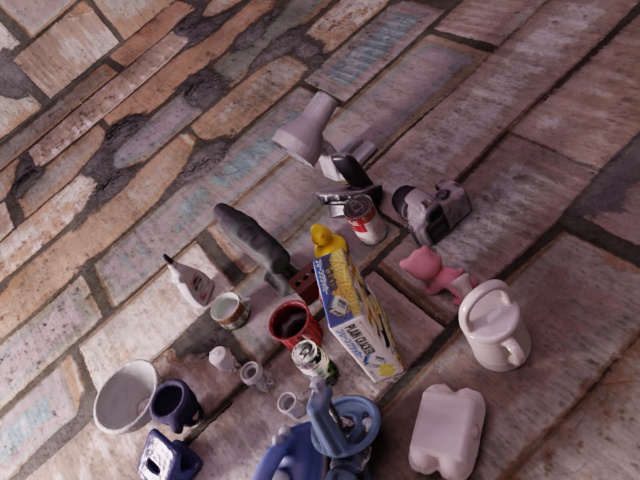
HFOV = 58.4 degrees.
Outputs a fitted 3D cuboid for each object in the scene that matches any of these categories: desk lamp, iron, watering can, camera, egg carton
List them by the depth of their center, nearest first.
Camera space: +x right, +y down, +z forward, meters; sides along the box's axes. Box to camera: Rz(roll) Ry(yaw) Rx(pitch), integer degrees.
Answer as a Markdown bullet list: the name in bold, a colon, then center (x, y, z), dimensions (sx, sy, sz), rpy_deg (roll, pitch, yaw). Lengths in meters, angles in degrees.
- **egg carton**: center (0.206, 0.309, 0.924), dimensions (0.107, 0.070, 0.150), rpy_deg (0, 54, 31)
- **watering can**: center (0.276, 0.128, 0.946), dimensions (0.172, 0.195, 0.101), rpy_deg (28, 71, 43)
- **iron**: center (-0.069, 0.402, 0.957), dimensions (0.118, 0.142, 0.258), rpy_deg (1, 54, 31)
- **camera**: center (0.223, -0.080, 1.217), dimensions (0.143, 0.101, 0.136), rpy_deg (-40, 45, -5)
- **desk lamp**: center (0.006, -0.242, 1.401), dimensions (0.203, 0.214, 0.117), rpy_deg (-47, 45, -11)

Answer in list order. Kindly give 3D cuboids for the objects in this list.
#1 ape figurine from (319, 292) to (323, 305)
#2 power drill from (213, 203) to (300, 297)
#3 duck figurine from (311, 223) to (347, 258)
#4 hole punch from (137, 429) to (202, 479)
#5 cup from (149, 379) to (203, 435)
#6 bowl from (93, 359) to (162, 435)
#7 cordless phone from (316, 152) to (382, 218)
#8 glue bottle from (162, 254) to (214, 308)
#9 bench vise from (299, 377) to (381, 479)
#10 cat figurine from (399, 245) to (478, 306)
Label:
- **ape figurine**: center (0.026, 0.101, 1.188), dimensions (0.076, 0.092, 0.077), rpy_deg (-19, 47, 16)
- **power drill**: center (-0.127, 0.027, 1.257), dimensions (0.076, 0.209, 0.228), rpy_deg (-46, 45, -11)
- **duck figurine**: center (0.012, 0.005, 1.282), dimensions (0.077, 0.086, 0.104), rpy_deg (-33, 44, 2)
- **hole punch**: center (-0.301, 0.435, 1.102), dimensions (0.108, 0.091, 0.101), rpy_deg (20, 66, 40)
- **cup**: center (-0.278, 0.350, 1.156), dimensions (0.091, 0.095, 0.117), rpy_deg (-33, 44, 2)
- **bowl**: center (-0.401, 0.350, 1.244), dimensions (0.167, 0.075, 0.167), rpy_deg (-16, 47, 19)
- **cordless phone**: center (0.049, -0.138, 1.308), dimensions (0.147, 0.186, 0.094), rpy_deg (-3, 53, 28)
- **glue bottle**: center (-0.316, 0.086, 1.343), dimensions (0.037, 0.174, 0.078), rpy_deg (-6, 51, 27)
- **bench vise**: center (0.038, 0.322, 0.905), dimensions (0.121, 0.220, 0.207), rpy_deg (-21, 46, 15)
- **cat figurine**: center (0.222, 0.058, 1.091), dimensions (0.127, 0.118, 0.067), rpy_deg (15, 63, 38)
